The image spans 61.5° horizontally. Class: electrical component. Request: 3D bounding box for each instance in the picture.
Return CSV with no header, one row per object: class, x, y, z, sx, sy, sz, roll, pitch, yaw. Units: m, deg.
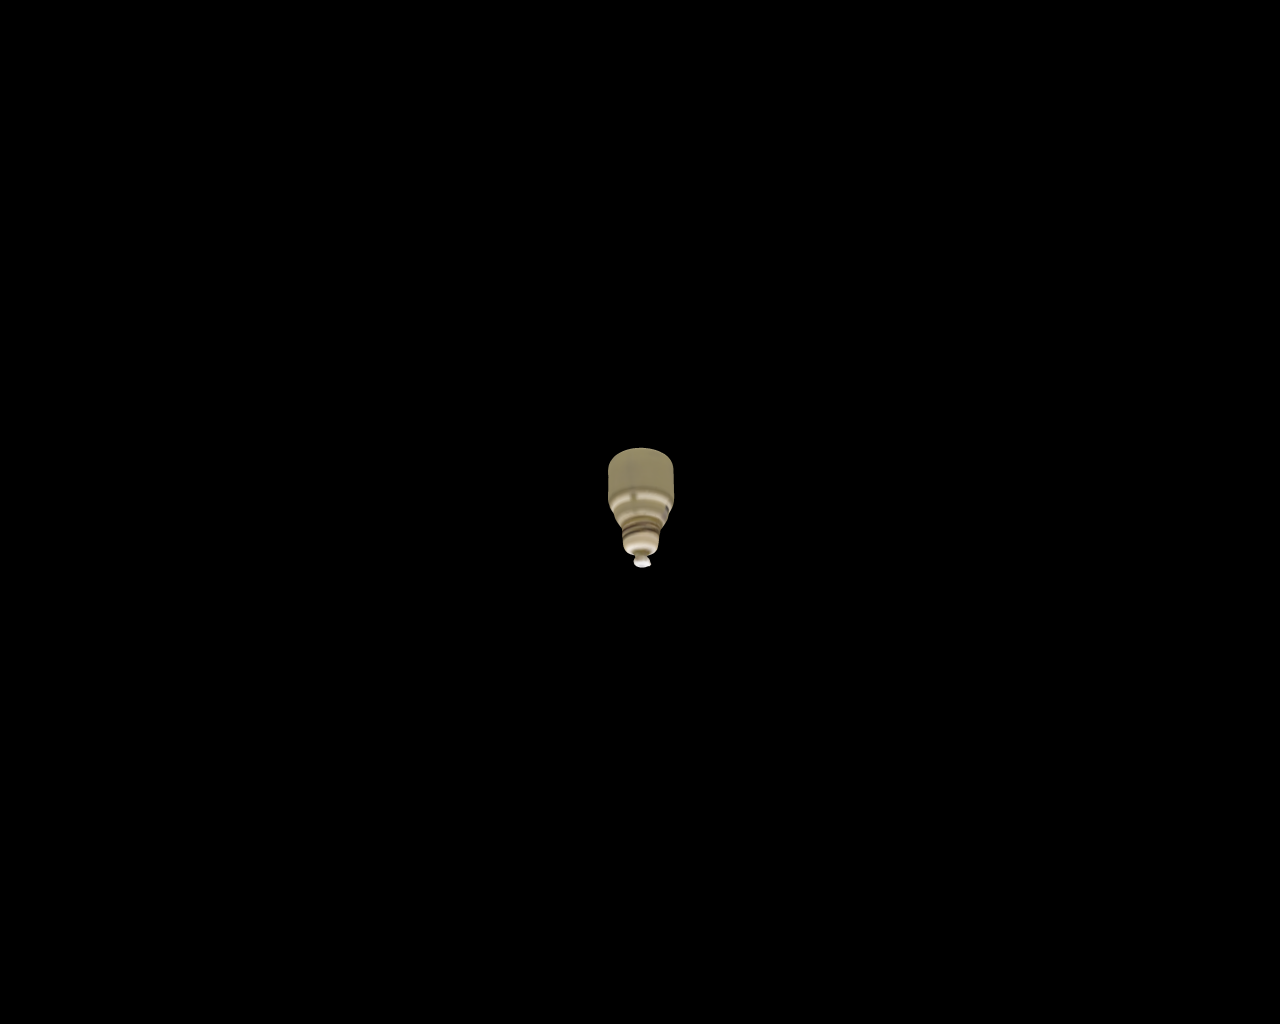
electrical component,0.001,-0.003,0.650,0.040,0.078,0.040,0,-28,0
